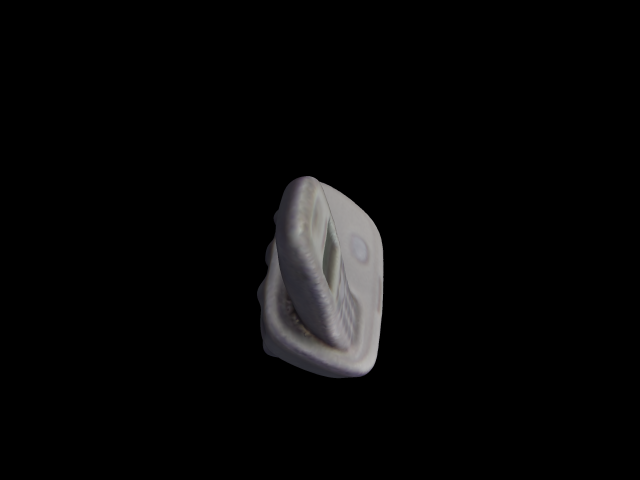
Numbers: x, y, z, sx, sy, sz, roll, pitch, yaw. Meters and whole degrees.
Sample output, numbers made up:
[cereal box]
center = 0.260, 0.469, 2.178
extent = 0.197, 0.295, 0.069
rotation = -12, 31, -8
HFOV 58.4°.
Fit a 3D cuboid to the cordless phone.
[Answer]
[cordless phone]
center = 0.004, 0.001, 0.400
extent = 0.094, 0.185, 0.147
rotation = 3, 55, 2
